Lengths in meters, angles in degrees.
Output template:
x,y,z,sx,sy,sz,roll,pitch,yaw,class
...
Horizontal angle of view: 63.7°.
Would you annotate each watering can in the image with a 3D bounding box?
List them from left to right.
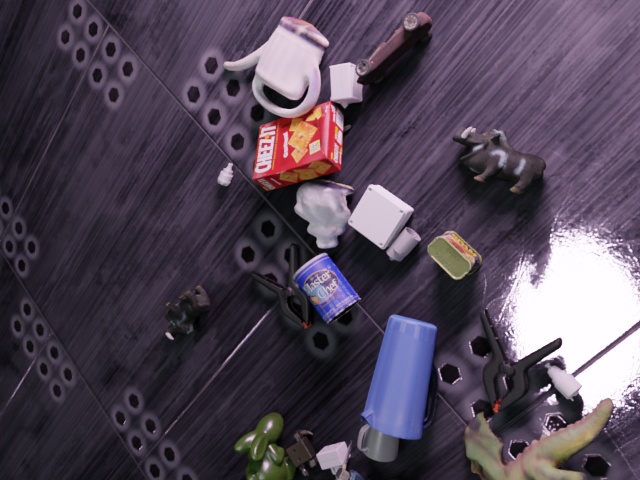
x,y,z,sx,sy,sz,roll,pitch,yaw,class
-0.107,-0.440,1.258,0.352,0.104,0.222,42,110,33,watering can

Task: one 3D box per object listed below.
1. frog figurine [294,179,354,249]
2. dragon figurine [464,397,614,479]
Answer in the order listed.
x,y,z,sx,sy,sz,roll,pitch,yaw,class
0.004,-0.061,1.219,0.137,0.122,0.159,12,90,8,frog figurine
0.405,0.452,1.053,0.245,0.122,0.408,24,97,34,dragon figurine
